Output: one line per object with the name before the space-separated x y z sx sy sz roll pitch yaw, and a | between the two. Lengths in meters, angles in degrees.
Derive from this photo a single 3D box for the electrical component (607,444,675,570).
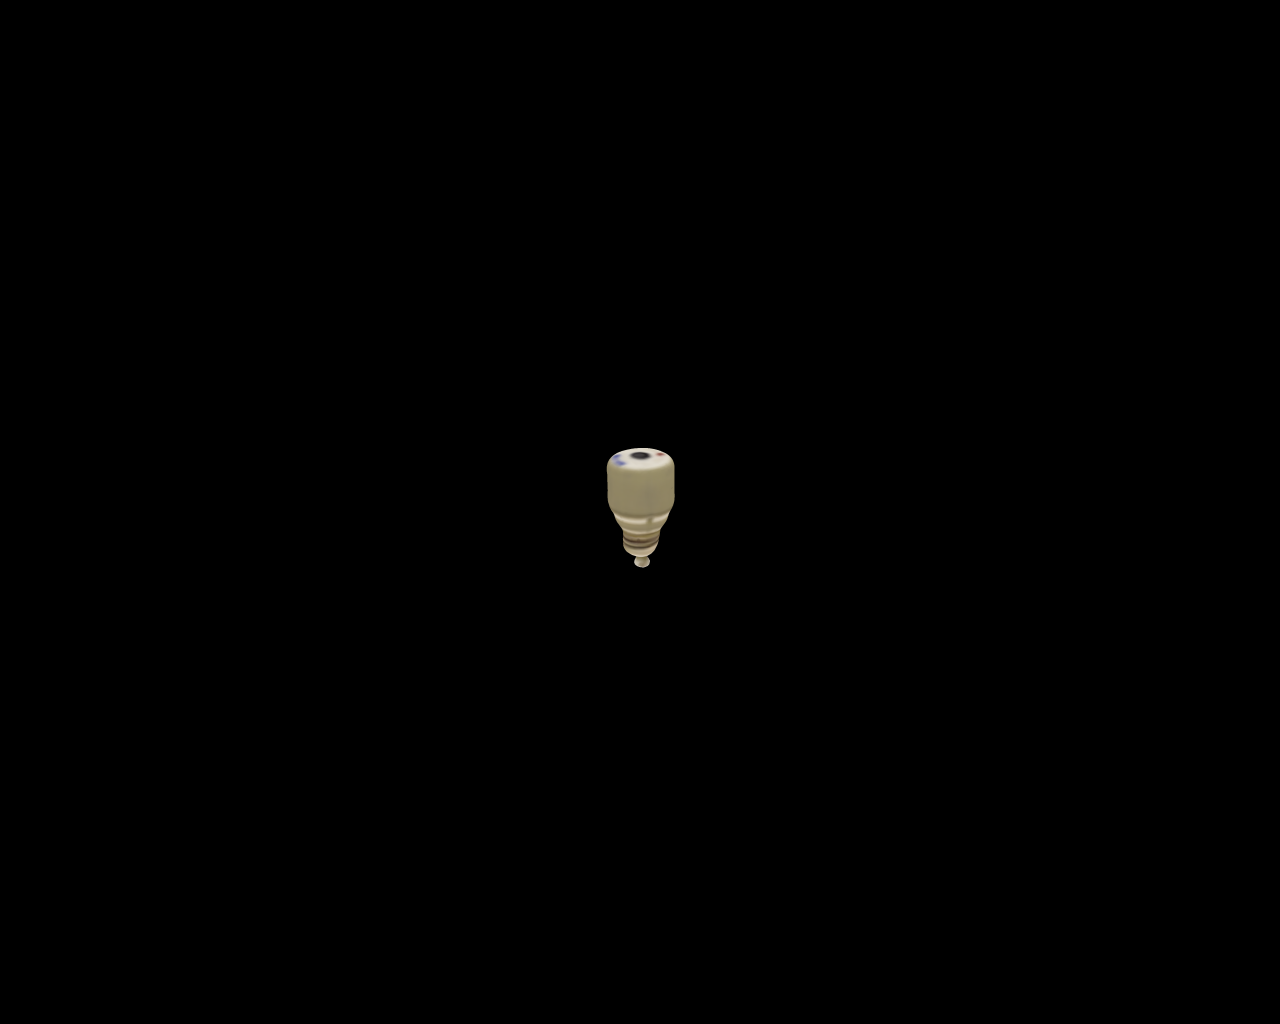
electrical component | 0.001 -0.003 0.650 0.040 0.078 0.040 0 24 0
